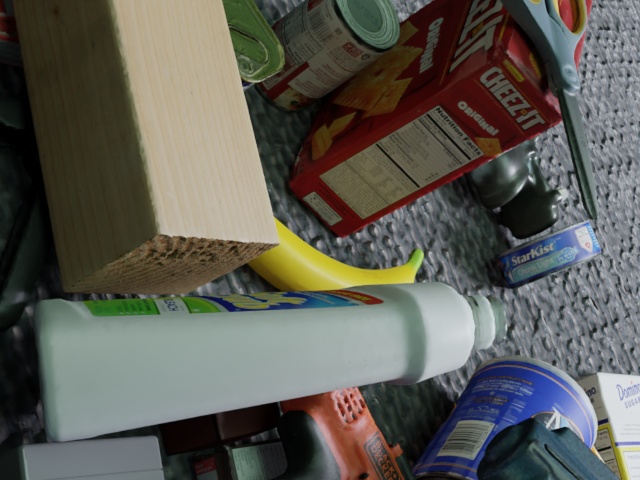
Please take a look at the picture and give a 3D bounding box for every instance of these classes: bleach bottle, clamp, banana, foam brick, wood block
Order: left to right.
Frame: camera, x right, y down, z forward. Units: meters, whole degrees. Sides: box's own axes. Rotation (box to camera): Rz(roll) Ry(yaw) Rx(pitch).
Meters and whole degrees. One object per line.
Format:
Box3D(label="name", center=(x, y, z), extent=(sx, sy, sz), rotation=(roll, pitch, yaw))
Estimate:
Box3D(label="clamp", center=(-0.158, -0.043, 0.630), extent=(0.209, 0.036, 0.164), rotation=(-21, 84, -49))
Box3D(label="wood block", center=(-0.104, -0.080, 0.608), extent=(0.090, 0.090, 0.206), rotation=(3, 66, -47))
Box3D(label="foam brick", center=(-0.066, 0.085, 0.642), extent=(0.052, 0.051, 0.078), rotation=(0, 69, -48))
Box3D(label="bleach bottle", center=(-0.023, 0.056, 0.576), extent=(0.250, 0.103, 0.068), rotation=(-5, 95, -16))
Box3D(label="banana", center=(0.000, 0.018, 0.759), extent=(0.197, 0.037, 0.069), rotation=(20, 49, -37))

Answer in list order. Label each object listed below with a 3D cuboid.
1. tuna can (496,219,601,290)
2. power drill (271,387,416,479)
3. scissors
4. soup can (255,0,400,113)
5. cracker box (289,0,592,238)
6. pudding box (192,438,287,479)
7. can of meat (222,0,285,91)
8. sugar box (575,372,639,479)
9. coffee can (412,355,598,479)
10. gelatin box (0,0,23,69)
Box3D(label="tuna can", center=(0.198, 0.013, 0.923), extent=(0.085, 0.086, 0.034), rotation=(-15, 82, -48))
Box3D(label="power drill", center=(-0.005, 0.183, 0.586), extent=(0.187, 0.057, 0.184), rotation=(-35, 100, -51))
Box3D(label="scissors", center=(0.137, -0.113, 0.656), extent=(0.096, 0.016, 0.201), rotation=(30, 50, -27))
Box3D(label="soup can", center=(0.001, -0.148, 0.801), extent=(0.068, 0.102, 0.068), rotation=(22, 54, -35))
Box3D(label="cracker box", center=(0.086, -0.114, 0.781), extent=(0.072, 0.214, 0.164), rotation=(42, 45, -21))
Box3D(label="pudding box", center=(-0.018, 0.167, 0.656), extent=(0.113, 0.039, 0.090), rotation=(3, 67, -47))
Box3D(label="can of meat", center=(-0.086, -0.134, 0.718), extent=(0.102, 0.084, 0.057), rotation=(57, 41, -5))
Box3D(label="sugar box", center=(0.271, 0.206, 0.922), extent=(0.093, 0.048, 0.176), rotation=(11, 58, -42))
Box3D(label="coffee can", center=(0.126, 0.162, 0.754), extent=(0.103, 0.103, 0.140), rotation=(54, 42, -8))
Box3D(label="gelatin box", center=(-0.201, -0.147, 0.650), extent=(0.089, 0.030, 0.073), rotation=(6, 64, -43))
